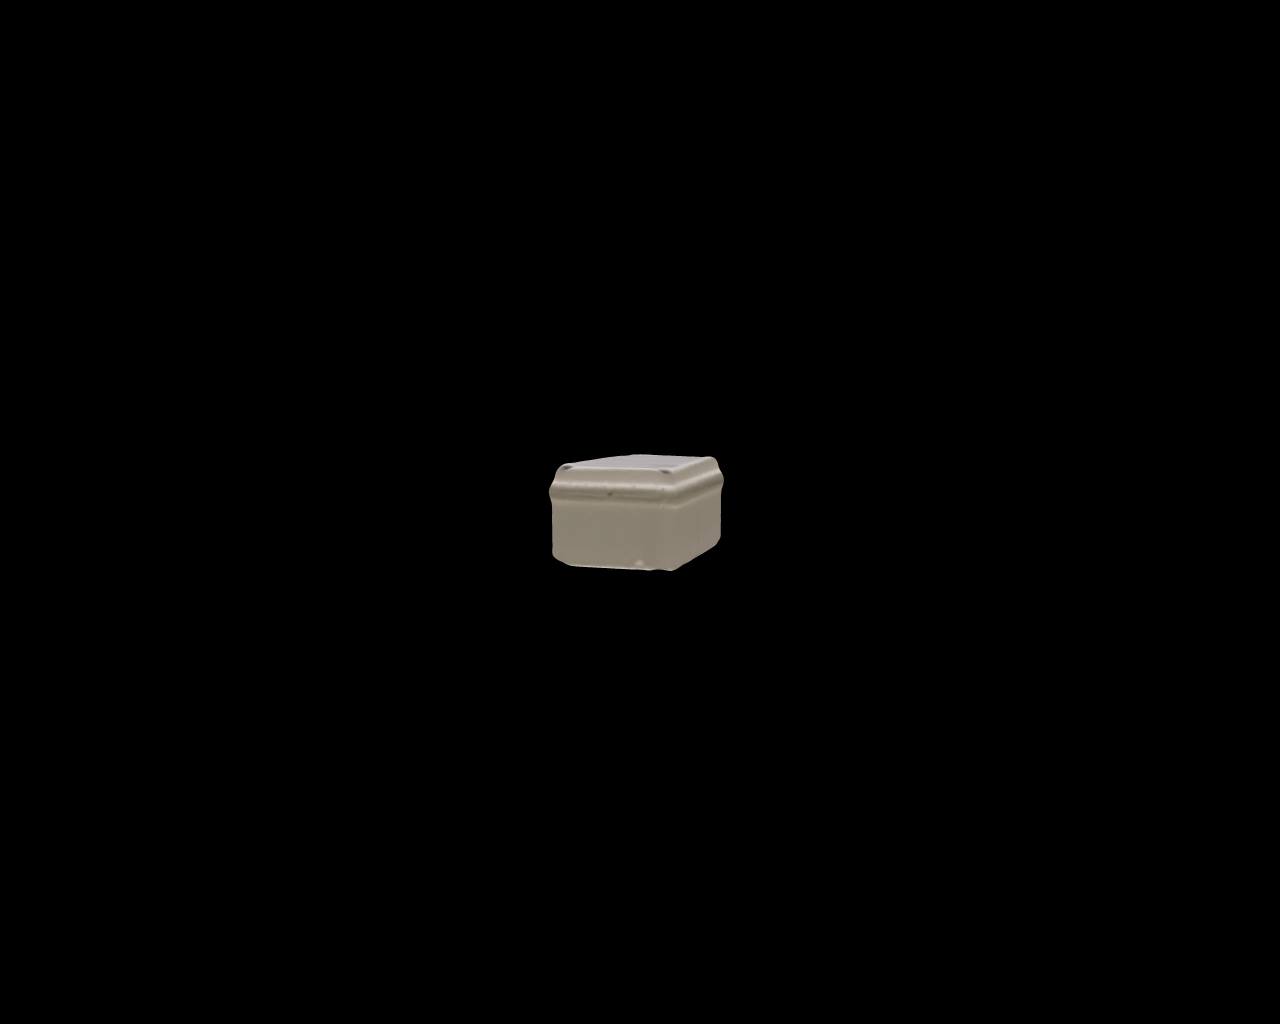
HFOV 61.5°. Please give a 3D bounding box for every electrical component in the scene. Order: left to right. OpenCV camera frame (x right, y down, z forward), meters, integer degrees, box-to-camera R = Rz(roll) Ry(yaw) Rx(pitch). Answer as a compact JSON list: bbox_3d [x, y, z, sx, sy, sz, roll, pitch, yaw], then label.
[{"bbox_3d":[0.001,-0.003,0.650,0.078,0.057,0.113,3,8,19],"label":"electrical component"}]
